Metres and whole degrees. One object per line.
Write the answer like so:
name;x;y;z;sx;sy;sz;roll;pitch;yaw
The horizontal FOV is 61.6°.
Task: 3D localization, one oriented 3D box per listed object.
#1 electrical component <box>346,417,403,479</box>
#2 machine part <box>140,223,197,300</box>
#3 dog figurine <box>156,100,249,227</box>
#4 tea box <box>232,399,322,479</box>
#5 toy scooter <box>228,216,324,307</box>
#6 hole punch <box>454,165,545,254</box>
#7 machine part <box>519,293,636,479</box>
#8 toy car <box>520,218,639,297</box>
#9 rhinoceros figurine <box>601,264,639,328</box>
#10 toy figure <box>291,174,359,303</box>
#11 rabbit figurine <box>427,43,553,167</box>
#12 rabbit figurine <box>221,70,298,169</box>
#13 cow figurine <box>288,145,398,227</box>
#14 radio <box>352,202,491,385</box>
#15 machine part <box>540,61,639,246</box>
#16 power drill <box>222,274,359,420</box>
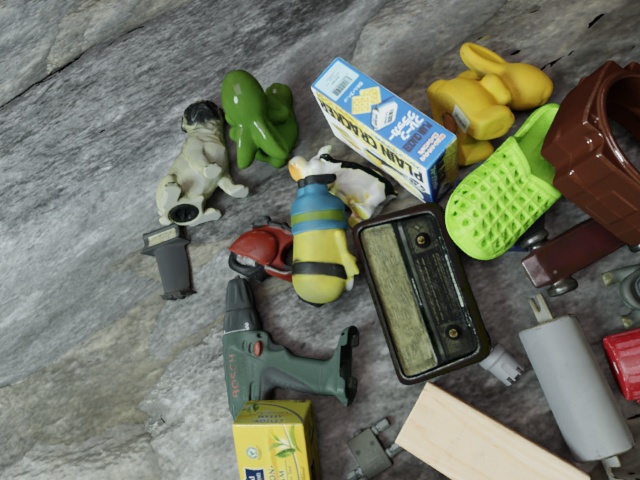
electrical component;0.069;0.294;0.749;0.094;0.021;0.063;-37;69;4
machine part;-0.253;0.037;0.903;0.084;0.039;0.139;-22;68;0
dog figurine;-0.222;-0.133;0.919;0.172;0.121;0.191;-26;56;4
tea box;-0.052;0.304;0.719;0.098;0.068;0.169;-6;102;11
toy scooter;-0.047;0.013;0.831;0.184;0.075;0.135;21;82;16
hole punch;0.251;-0.040;0.765;0.116;0.092;0.142;8;76;-15
machine part;0.322;0.184;0.680;0.079;0.079;0.243;-22;72;9
toy car;0.355;0.003;0.715;0.202;0.053;0.089;-27;84;-9
rhinoceros figurine;0.405;0.055;0.636;0.112;0.190;0.073;-23;73;28
toy figure;-0.003;-0.002;0.755;0.089;0.082;0.180;-9;86;-7
rabbit figurine;0.257;-0.211;0.803;0.173;0.121;0.162;-24;60;-7
rabbit figurine;-0.109;-0.188;0.852;0.121;0.170;0.159;-14;71;12
cow figurine;0.035;-0.096;0.837;0.167;0.068;0.098;37;64;19
radio;0.141;0.070;0.743;0.131;0.073;0.229;-19;83;12
machine part;0.396;-0.112;0.676;0.201;0.087;0.201;37;59;-3
power drill;-0.049;0.162;0.789;0.207;0.086;0.232;-2;76;11
